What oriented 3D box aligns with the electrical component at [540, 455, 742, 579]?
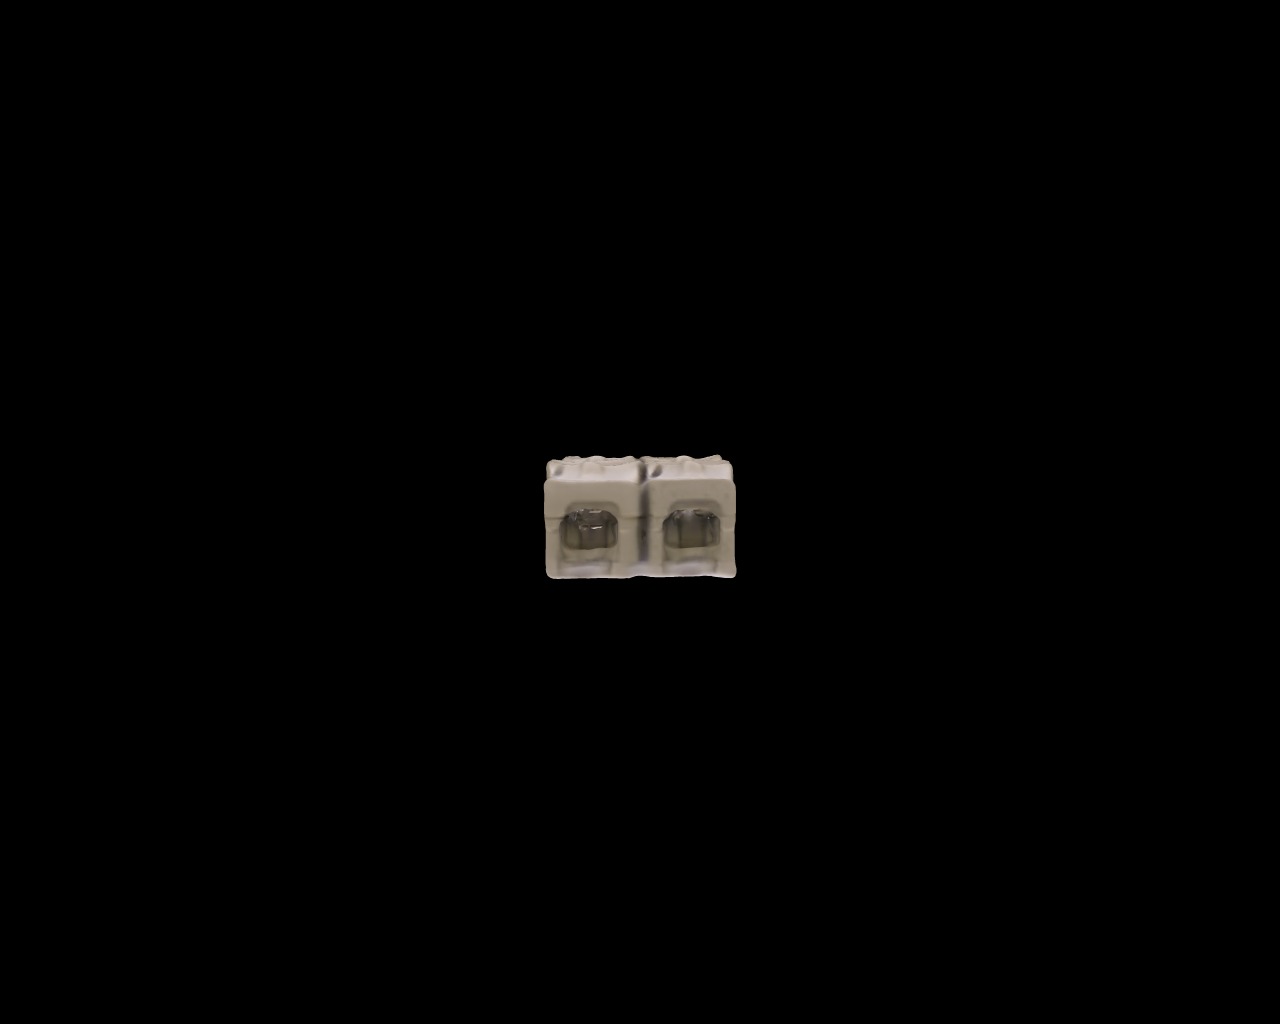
[{"bbox_3d":[0.001,-0.003,0.650,0.105,0.060,0.186,0,5,0],"label":"electrical component"}]
